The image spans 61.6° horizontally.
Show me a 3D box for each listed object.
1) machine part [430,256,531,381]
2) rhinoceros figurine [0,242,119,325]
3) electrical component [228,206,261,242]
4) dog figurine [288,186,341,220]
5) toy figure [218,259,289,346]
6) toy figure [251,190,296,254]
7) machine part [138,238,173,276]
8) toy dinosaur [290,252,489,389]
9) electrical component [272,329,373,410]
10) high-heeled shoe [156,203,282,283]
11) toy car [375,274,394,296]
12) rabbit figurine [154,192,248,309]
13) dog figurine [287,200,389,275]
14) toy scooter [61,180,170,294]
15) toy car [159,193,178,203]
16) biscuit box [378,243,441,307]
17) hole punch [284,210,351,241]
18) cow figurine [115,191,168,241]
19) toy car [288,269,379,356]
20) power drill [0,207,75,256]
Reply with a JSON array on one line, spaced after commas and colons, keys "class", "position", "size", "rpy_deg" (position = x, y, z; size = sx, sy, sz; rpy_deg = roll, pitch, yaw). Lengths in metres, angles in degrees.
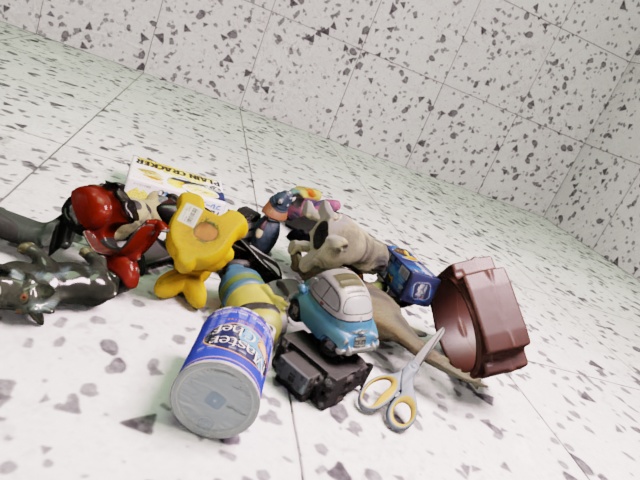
[{"class": "machine part", "position": [0.273, 0.143, 0.957], "size": [0.087, 0.201, 0.201], "rpy_deg": [-12, 72, -11]}, {"class": "rhinoceros figurine", "position": [-0.367, 0.064, 0.711], "size": [0.190, 0.073, 0.112], "rpy_deg": [1, 39, -51]}, {"class": "electrical component", "position": [-0.166, -0.033, 1.190], "size": [0.048, 0.074, 0.119], "rpy_deg": [30, 17, 21]}, {"class": "dog figurine", "position": [-0.029, -0.048, 1.337], "size": [0.192, 0.108, 0.219], "rpy_deg": [25, 21, 4]}, {"class": "toy figure", "position": [-0.117, 0.103, 0.861], "size": [0.089, 0.082, 0.180], "rpy_deg": [-12, 42, -28]}, {"class": "toy figure", "position": [-0.104, -0.043, 1.156], "size": [0.058, 0.154, 0.064], "rpy_deg": [24, 20, -2]}, {"class": "machine part", "position": [-0.286, 0.026, 0.946], "size": [0.084, 0.039, 0.139], "rpy_deg": [34, 20, 17]}, {"class": "toy dinosaur", "position": [0.086, 0.128, 0.979], "size": [0.198, 0.105, 0.472], "rpy_deg": [5, 24, -41]}, {"class": "electrical component", "position": [-0.003, 0.187, 0.796], "size": [0.115, 0.058, 0.134], "rpy_deg": [31, 20, 30]}, {"class": "high-heeled shoe", "position": [-0.178, 0.019, 0.972], "size": [0.248, 0.086, 0.145], "rpy_deg": [27, 11, -37]}, {"class": "toy car", "position": [0.180, 0.100, 1.211], "size": [0.056, 0.073, 0.201], "rpy_deg": [36, 23, 31]}, {"class": "rabbit figurine", "position": [-0.199, 0.031, 0.884], "size": [0.122, 0.173, 0.162], "rpy_deg": [18, 64, -12]}, {"class": "dog figurine", "position": [0.063, 0.016, 0.931], "size": [0.190, 0.121, 0.172], "rpy_deg": [19, 14, -24]}, {"class": "toy scooter", "position": [-0.301, -0.021, 0.813], "size": [0.184, 0.135, 0.075], "rpy_deg": [59, 13, 10]}, {"class": "toy car", "position": [-0.266, -0.032, 1.101], "size": [0.202, 0.053, 0.089], "rpy_deg": [28, 29, 3]}, {"class": "biscuit box", "position": [0.164, 0.064, 1.045], "size": [0.063, 0.059, 0.203], "rpy_deg": [17, 12, -14]}, {"class": "hole punch", "position": [-0.002, -0.003, 1.117], "size": [0.116, 0.092, 0.142], "rpy_deg": [-16, 25, -28]}, {"class": "cow figurine", "position": [-0.340, -0.045, 0.974], "size": [0.127, 0.085, 0.195], "rpy_deg": [0, 8, -17]}, {"class": "toy car", "position": [0.026, 0.098, 0.811], "size": [0.109, 0.102, 0.162], "rpy_deg": [-1, 28, -30]}, {"class": "power drill", "position": [-0.494, -0.044, 0.838], "size": [0.207, 0.086, 0.232], "rpy_deg": [23, 19, -11]}]
